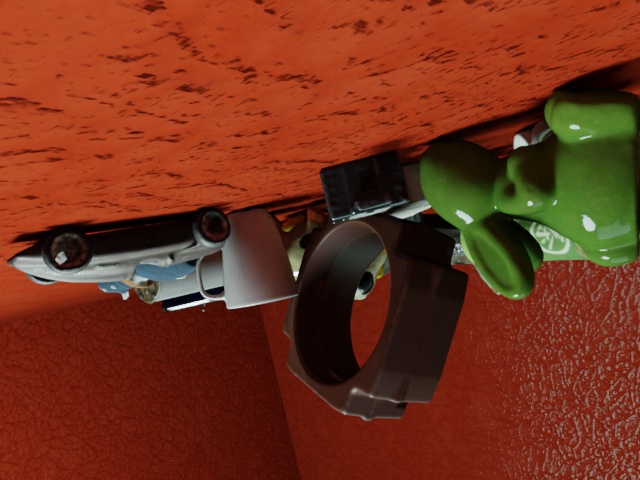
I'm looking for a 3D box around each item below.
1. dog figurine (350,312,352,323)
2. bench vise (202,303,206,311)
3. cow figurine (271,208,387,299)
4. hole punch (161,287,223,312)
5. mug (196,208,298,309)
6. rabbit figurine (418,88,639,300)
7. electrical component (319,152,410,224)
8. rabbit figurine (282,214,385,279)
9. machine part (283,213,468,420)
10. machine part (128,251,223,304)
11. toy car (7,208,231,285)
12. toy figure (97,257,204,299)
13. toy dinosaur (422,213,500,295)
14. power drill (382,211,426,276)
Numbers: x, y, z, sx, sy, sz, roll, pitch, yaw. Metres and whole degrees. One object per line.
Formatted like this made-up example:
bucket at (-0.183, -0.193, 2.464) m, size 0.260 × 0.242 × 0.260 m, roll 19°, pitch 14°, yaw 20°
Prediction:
dog figurine at (0.056, 0.064, 1.090) m, size 0.192 × 0.219 × 0.108 m, roll -13°, pitch -179°, yaw 3°
bench vise at (-0.119, 0.056, 1.077) m, size 0.224 × 0.129 × 0.240 m, roll -17°, pitch 169°, yaw 39°
cow figurine at (-0.017, 0.024, 0.712) m, size 0.195 × 0.127 × 0.085 m, roll 22°, pitch 177°, yaw -8°
hole punch at (-0.226, 0.048, 0.916) m, size 0.142 × 0.092 × 0.116 m, roll -17°, pitch -154°, yaw -1°
mug at (-0.087, 0.021, 0.614) m, size 0.110 × 0.107 × 0.081 m, roll -9°, pitch 176°, yaw -5°
rabbit figurine at (0.168, -0.040, 0.445) m, size 0.170 × 0.159 × 0.121 m, roll 3°, pitch -163°, yaw 33°
electrical component at (0.038, -0.045, 0.477) m, size 0.075 × 0.047 × 0.119 m, roll -14°, pitch 177°, yaw 5°
rabbit figurine at (-0.002, -0.003, 0.833) m, size 0.163 × 0.122 × 0.173 m, roll -4°, pitch 170°, yaw 36°
machine part at (0.051, 0.072, 0.579) m, size 0.087 × 0.201 × 0.201 m, roll 14°, pitch -178°, yaw -30°
machine part at (-0.184, 0.039, 0.790) m, size 0.079 × 0.079 × 0.243 m, roll -16°, pitch 176°, yaw 41°
toy car at (-0.178, 0.010, 0.508) m, size 0.202 × 0.053 × 0.089 m, roll -13°, pitch -179°, yaw -42°
toy figure at (-0.211, 0.031, 0.658) m, size 0.155 × 0.064 × 0.058 m, roll -16°, pitch -168°, yaw 29°
toy dinosaur at (0.240, -0.001, 1.019) m, size 0.405 × 0.131 × 0.192 m, roll 0°, pitch 141°, yaw 25°
power drill at (0.097, 0.023, 0.955) m, size 0.207 × 0.086 × 0.231 m, roll -21°, pitch 134°, yaw 10°
